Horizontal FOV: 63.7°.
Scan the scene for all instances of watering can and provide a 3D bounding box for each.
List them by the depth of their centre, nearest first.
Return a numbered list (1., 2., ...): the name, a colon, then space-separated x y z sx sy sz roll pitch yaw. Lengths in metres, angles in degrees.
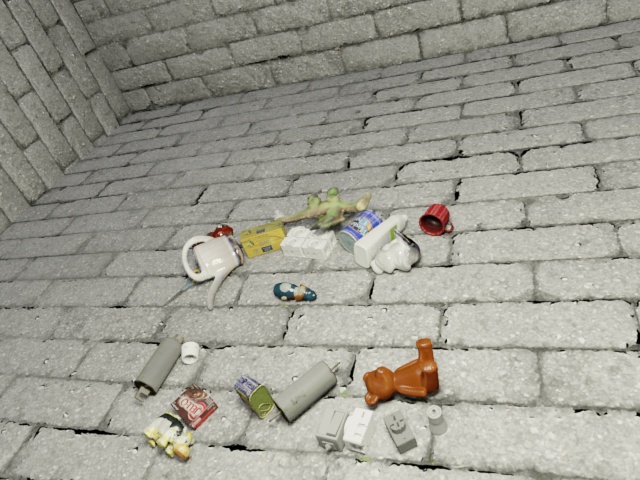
1. watering can: -0.388 0.098 1.943 0.226 0.101 0.354 -23 53 -17

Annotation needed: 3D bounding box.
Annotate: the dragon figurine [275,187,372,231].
1. dragon figurine: 0.006 -0.098 1.940 0.409 0.121 0.246 -20 15 10

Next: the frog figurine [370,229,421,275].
1. frog figurine: 0.252 0.060 1.709 0.158 0.121 0.140 -56 45 11
